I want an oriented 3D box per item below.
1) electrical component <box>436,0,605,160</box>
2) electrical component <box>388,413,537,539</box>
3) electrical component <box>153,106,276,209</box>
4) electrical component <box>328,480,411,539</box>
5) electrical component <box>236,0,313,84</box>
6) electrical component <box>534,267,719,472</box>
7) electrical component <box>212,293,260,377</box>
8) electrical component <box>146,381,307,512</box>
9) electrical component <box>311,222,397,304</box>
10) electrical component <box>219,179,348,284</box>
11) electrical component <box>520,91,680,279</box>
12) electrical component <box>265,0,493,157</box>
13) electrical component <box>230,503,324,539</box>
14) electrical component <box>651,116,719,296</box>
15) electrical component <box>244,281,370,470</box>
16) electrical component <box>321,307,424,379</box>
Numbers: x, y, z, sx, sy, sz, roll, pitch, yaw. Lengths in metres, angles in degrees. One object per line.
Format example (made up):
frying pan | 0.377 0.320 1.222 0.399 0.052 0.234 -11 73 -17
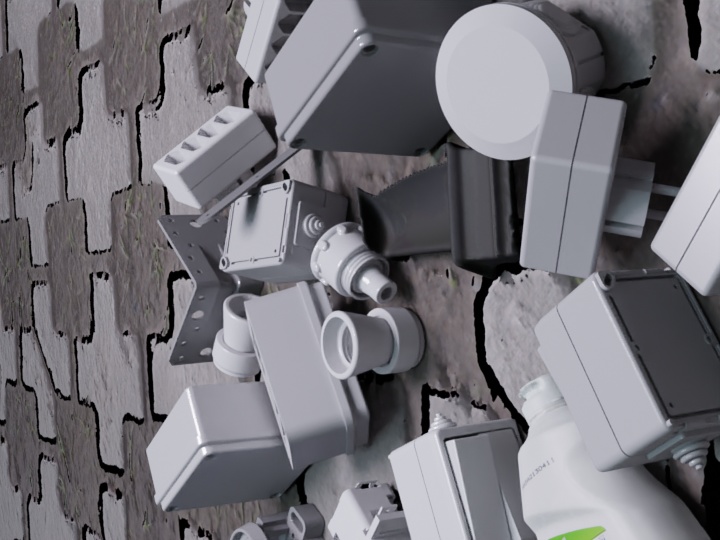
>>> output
electrical component | 0.085 -0.102 0.566 0.080 0.051 0.080 16 118 34
electrical component | 0.064 0.127 0.625 0.061 0.062 0.096 -40 60 51
electrical component | -0.108 -0.077 0.869 0.047 0.083 0.075 20 147 55
electrical component | 0.011 0.182 0.729 0.063 0.042 0.081 55 135 41
electrical component | -0.063 -0.193 0.807 0.075 0.047 0.083 53 134 40
electrical component | 0.134 0.054 0.512 0.061 0.062 0.096 -50 52 46
electrical component | -0.094 0.053 0.877 0.045 0.045 0.055 48 131 44
electrical component | -0.095 0.134 0.827 0.108 0.109 0.056 -53 48 45
electrical component | 0.000 0.000 0.730 0.062 0.048 0.048 41 126 40
electrical component | -0.049 -0.026 0.784 0.096 0.061 0.061 -6 73 51
electrical component | 0.122 -0.037 0.524 0.083 0.076 0.047 85 -160 -53
electrical component | 0.015 -0.120 0.639 0.109 0.109 0.056 -45 53 49
electrical component | -0.065 0.222 0.835 0.058 0.057 0.078 44 128 46
electrical component | 0.179 -0.022 0.452 0.075 0.047 0.083 52 133 41
electrical component | -0.037 0.073 0.757 0.078 0.057 0.113 92 160 -64
electrical component | 0.008 0.047 0.710 0.045 0.055 0.045 7 98 56
